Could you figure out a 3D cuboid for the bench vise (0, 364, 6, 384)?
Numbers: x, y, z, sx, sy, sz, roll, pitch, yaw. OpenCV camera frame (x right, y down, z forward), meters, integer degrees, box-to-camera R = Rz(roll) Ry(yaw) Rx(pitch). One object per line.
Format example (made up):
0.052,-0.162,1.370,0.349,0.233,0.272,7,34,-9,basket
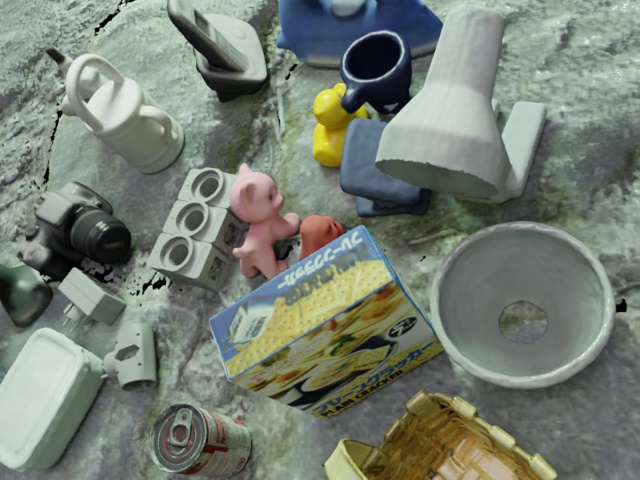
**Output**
-0.527,0.213,0.727,0.121,0.220,0.207,-28,58,9,bench vise

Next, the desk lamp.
0.153,-0.118,0.596,0.117,0.214,0.203,13,72,28,desk lamp

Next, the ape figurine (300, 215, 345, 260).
0.006,0.002,0.674,0.076,0.092,0.078,-11,62,19,ape figurine

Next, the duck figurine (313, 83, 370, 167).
0.018,-0.155,0.750,0.077,0.086,0.105,18,74,30,duck figurine

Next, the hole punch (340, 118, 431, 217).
0.082,-0.090,0.687,0.100,0.091,0.109,-2,65,23,hole punch

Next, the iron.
0.047,-0.325,0.788,0.257,0.142,0.119,10,70,27,iron

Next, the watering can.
-0.301,-0.186,0.840,0.172,0.195,0.101,-13,61,18,watering can

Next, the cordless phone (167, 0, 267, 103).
-0.160,-0.309,0.844,0.094,0.186,0.147,-24,58,11,cordless phone

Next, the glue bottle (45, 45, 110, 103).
-0.366,-0.247,0.911,0.078,0.174,0.037,2,66,25,glue bottle

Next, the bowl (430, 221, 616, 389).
0.197,0.070,0.568,0.167,0.075,0.167,-10,62,19,bowl

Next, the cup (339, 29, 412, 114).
0.075,-0.196,0.740,0.091,0.095,0.118,26,78,31,cup

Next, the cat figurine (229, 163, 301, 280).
-0.080,-0.027,0.711,0.067,0.118,0.128,2,67,25,cat figurine

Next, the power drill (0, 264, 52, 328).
-0.489,0.047,0.799,0.228,0.209,0.076,36,84,33,power drill

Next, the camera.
-0.353,-0.005,0.830,0.136,0.101,0.143,23,77,31,camera
